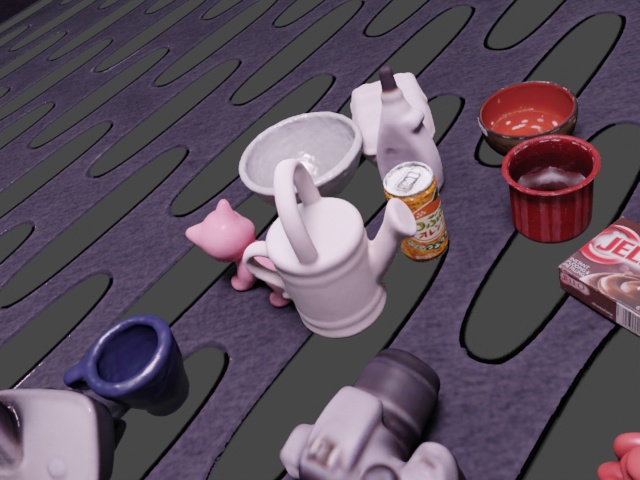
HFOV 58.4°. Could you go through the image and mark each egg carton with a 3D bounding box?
[{"bbox_3d":[0.099,-0.167,0.789,0.107,0.070,0.150,-15,43,8],"label":"egg carton"}]

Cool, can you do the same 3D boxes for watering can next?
[{"bbox_3d":[0.005,0.000,0.568,0.173,0.194,0.100,-25,43,-1],"label":"watering can"}]

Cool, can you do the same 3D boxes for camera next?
[{"bbox_3d":[0.055,0.157,0.459,0.142,0.101,0.137,15,55,34],"label":"camera"}]

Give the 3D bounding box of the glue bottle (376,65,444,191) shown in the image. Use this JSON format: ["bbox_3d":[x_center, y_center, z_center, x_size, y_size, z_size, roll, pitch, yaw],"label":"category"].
[{"bbox_3d":[0.096,-0.127,0.672,0.077,0.173,0.037,10,52,31],"label":"glue bottle"}]

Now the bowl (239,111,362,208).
[{"bbox_3d":[-0.018,-0.093,0.760,0.167,0.075,0.167,-12,44,12],"label":"bowl"}]

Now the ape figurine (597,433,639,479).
[{"bbox_3d":[0.225,0.165,0.385,0.075,0.092,0.078,16,55,35],"label":"ape figurine"}]

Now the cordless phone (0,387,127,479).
[{"bbox_3d":[-0.285,0.167,0.532,0.147,0.185,0.094,-6,45,18],"label":"cordless phone"}]

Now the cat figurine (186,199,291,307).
[{"bbox_3d":[-0.086,0.007,0.657,0.127,0.118,0.067,13,54,33],"label":"cat figurine"}]

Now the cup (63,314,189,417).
[{"bbox_3d":[-0.187,0.142,0.582,0.117,0.095,0.091,-21,43,3],"label":"cup"}]
